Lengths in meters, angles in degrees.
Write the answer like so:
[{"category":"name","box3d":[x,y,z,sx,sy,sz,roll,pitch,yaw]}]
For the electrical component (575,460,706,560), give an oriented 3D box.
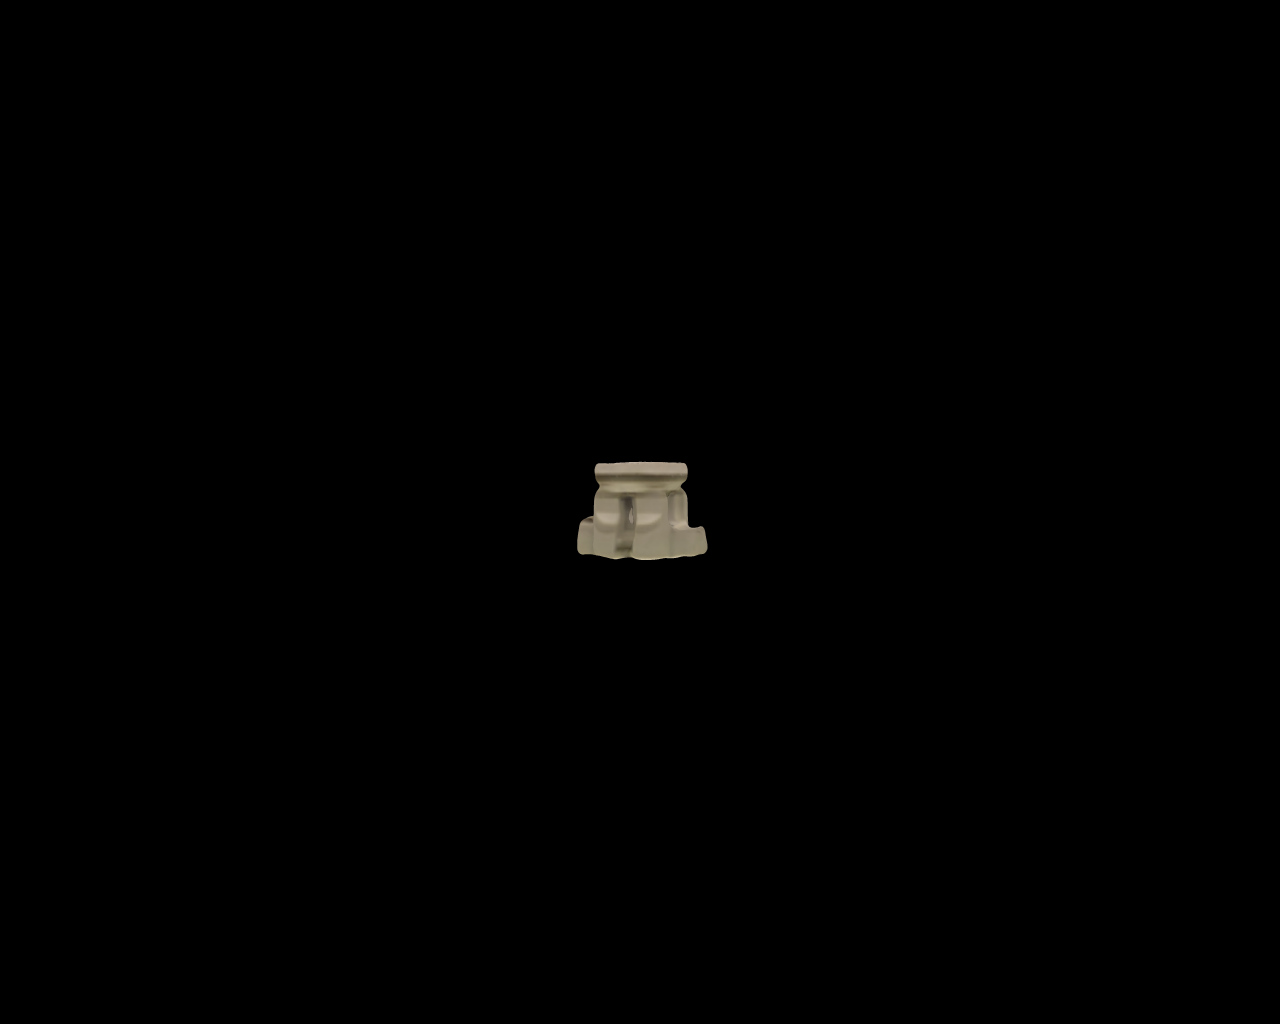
[{"category":"electrical component","box3d":[0.001,-0.003,0.650,0.078,0.057,0.058,2,4,23]}]
